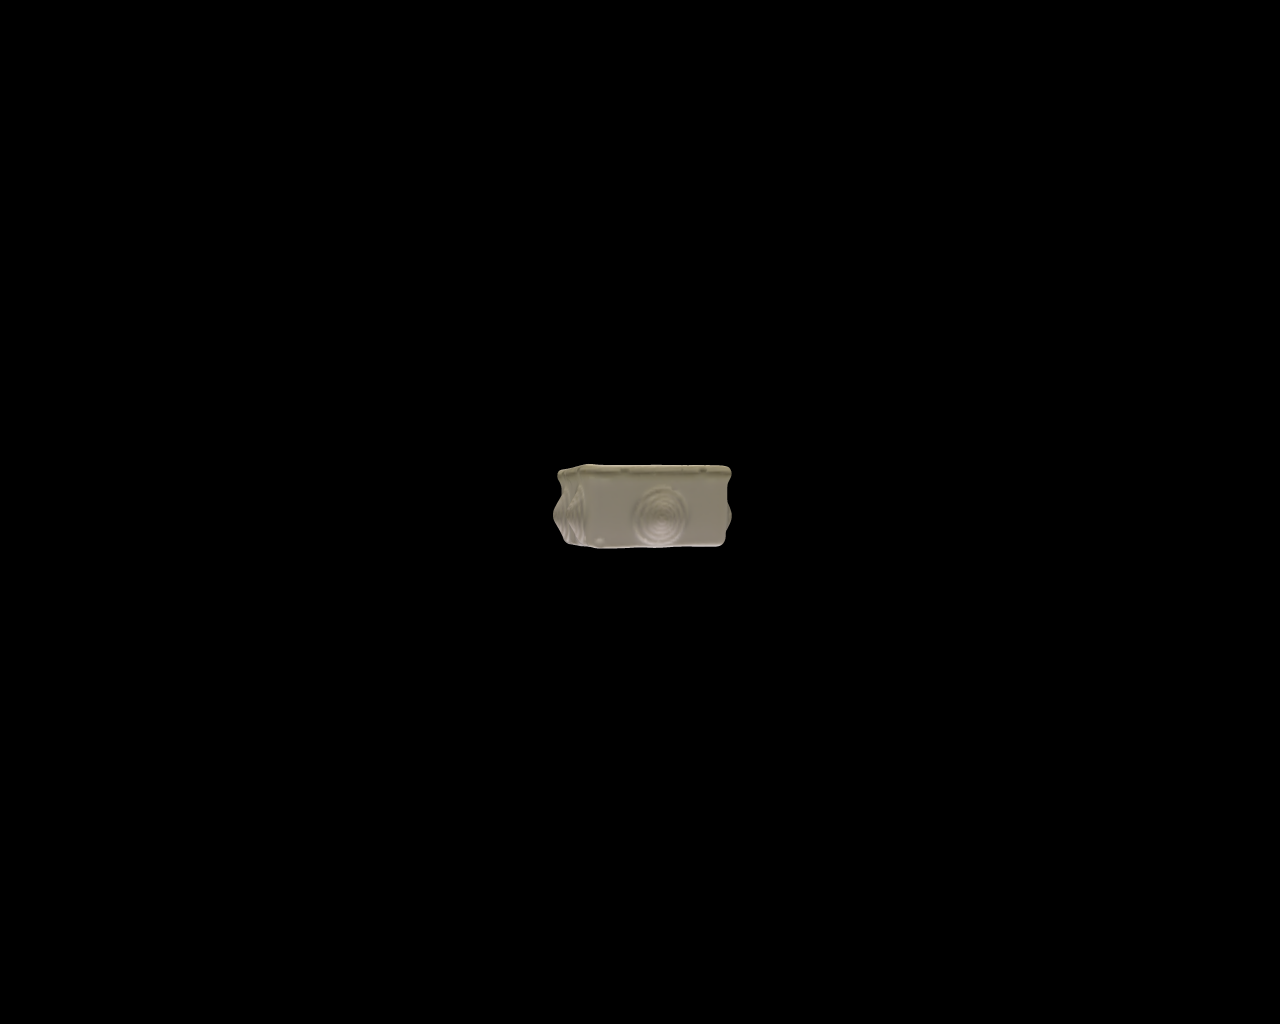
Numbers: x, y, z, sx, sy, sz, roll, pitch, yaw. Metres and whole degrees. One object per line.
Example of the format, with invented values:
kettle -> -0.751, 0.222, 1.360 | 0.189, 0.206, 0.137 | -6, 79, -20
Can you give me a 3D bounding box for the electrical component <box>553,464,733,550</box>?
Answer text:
electrical component -> 0.001, -0.003, 0.650 | 0.100, 0.048, 0.099 | 0, 0, -15
